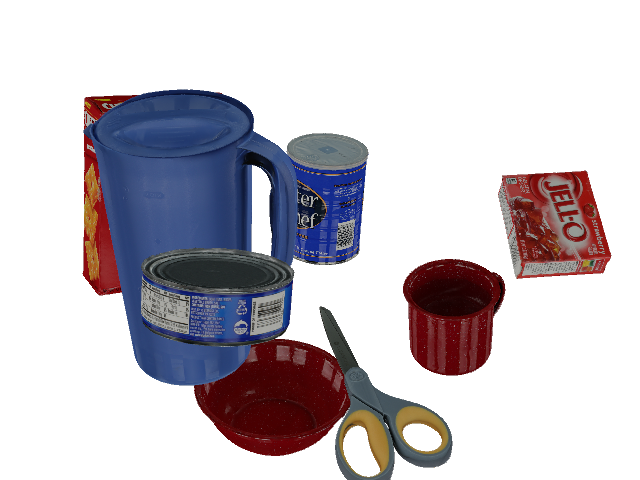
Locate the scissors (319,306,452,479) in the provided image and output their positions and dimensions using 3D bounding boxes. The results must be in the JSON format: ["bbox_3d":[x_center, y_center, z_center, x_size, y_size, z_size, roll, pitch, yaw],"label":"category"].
[{"bbox_3d":[0.049,0.115,0.839,0.096,0.016,0.201,-2,37,1],"label":"scissors"}]

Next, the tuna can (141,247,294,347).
[{"bbox_3d":[-0.058,0.031,0.602,0.086,0.034,0.086,4,14,-1],"label":"tuna can"}]

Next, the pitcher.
[{"bbox_3d":[-0.108,0.003,0.918,0.144,0.243,0.149,-14,33,-21],"label":"pitcher"}]

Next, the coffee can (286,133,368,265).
[{"bbox_3d":[0.005,-0.054,1.370,0.103,0.140,0.103,3,28,-2],"label":"coffee can"}]

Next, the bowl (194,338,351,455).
[{"bbox_3d":[-0.047,0.169,1.089,0.162,0.055,0.162,1,31,-1],"label":"bowl"}]

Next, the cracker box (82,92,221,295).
[{"bbox_3d":[-0.180,-0.054,1.207,0.163,0.214,0.072,-7,25,-28],"label":"cracker box"}]

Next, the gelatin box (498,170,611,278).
[{"bbox_3d":[0.190,-0.014,0.873,0.073,0.089,0.030,-3,-33,-3],"label":"gelatin box"}]

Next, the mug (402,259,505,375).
[{"bbox_3d":[0.137,0.073,1.055,0.117,0.081,0.093,-29,43,-30],"label":"mug"}]
